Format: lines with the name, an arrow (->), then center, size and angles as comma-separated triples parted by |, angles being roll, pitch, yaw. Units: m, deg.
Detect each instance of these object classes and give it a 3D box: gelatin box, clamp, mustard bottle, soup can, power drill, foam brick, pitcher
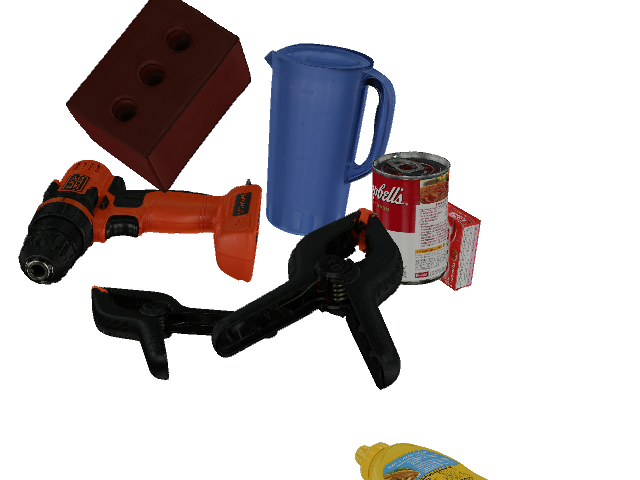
gelatin box -> 0.149, 0.003, 1.253 | 0.030, 0.089, 0.073 | -15, 33, -31
clamp -> -0.172, 0.087, 1.100 | 0.210, 0.036, 0.164 | 13, 19, 31
mustard bottle -> 0.100, 0.232, 0.975 | 0.096, 0.058, 0.192 | -15, 24, -37
soup can -> 0.079, -0.020, 0.942 | 0.068, 0.102, 0.068 | -1, 23, 0
clamp -> 0.018, 0.036, 0.709 | 0.120, 0.039, 0.171 | 20, 41, 18
power drill -> -0.146, -0.011, 0.901 | 0.187, 0.057, 0.184 | 7, 28, -1
foam brick -> -0.080, -0.075, 0.539 | 0.053, 0.078, 0.051 | 34, -10, 11
pitcher -> 0.001, -0.131, 1.414 | 0.144, 0.243, 0.149 | -2, 24, -19
